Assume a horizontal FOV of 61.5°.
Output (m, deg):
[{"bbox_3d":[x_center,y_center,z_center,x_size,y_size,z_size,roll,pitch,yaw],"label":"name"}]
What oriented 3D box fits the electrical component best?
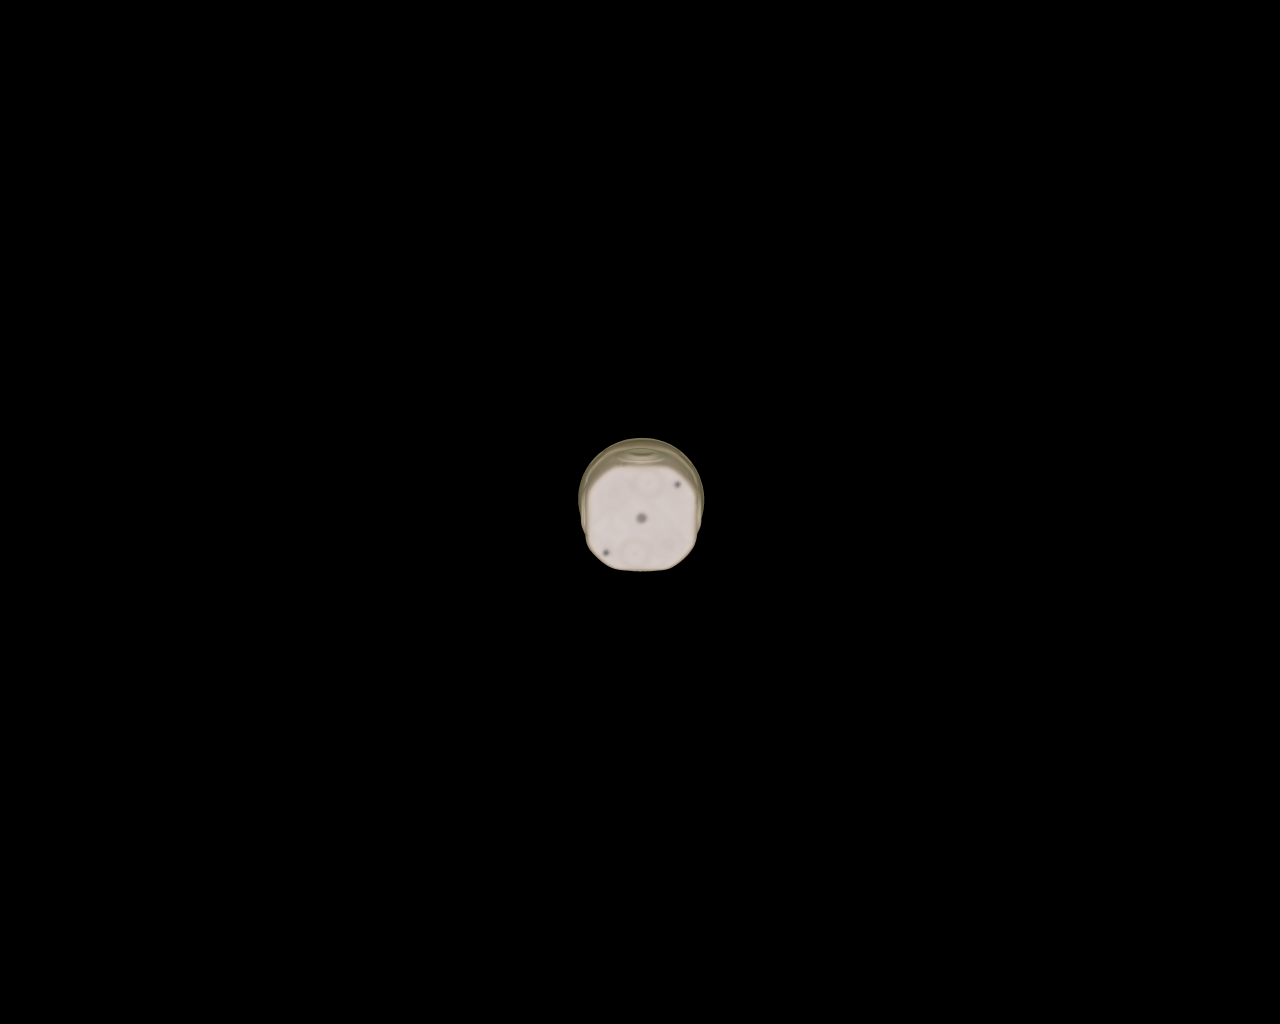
[{"bbox_3d":[0.001,-0.003,0.650,0.080,0.080,0.051,0,16,0],"label":"electrical component"}]
